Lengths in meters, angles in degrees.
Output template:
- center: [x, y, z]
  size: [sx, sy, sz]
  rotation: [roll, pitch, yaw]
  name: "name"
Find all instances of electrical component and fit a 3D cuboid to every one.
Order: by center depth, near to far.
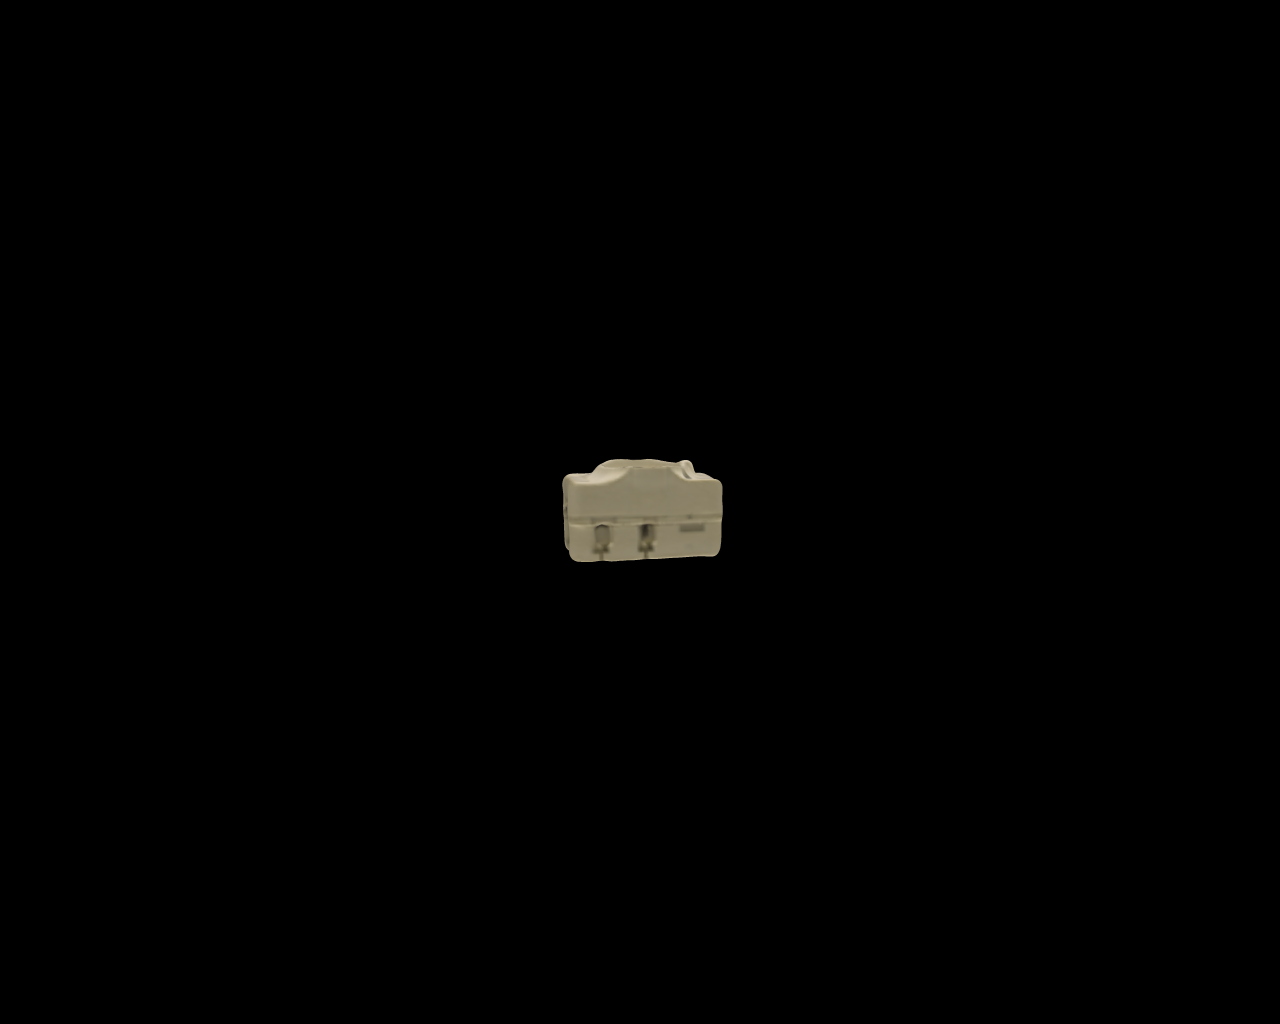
- center: [0.001, -0.003, 0.650]
  size: [0.089, 0.055, 0.050]
  rotation: [-1, 8, -9]
  name: "electrical component"
